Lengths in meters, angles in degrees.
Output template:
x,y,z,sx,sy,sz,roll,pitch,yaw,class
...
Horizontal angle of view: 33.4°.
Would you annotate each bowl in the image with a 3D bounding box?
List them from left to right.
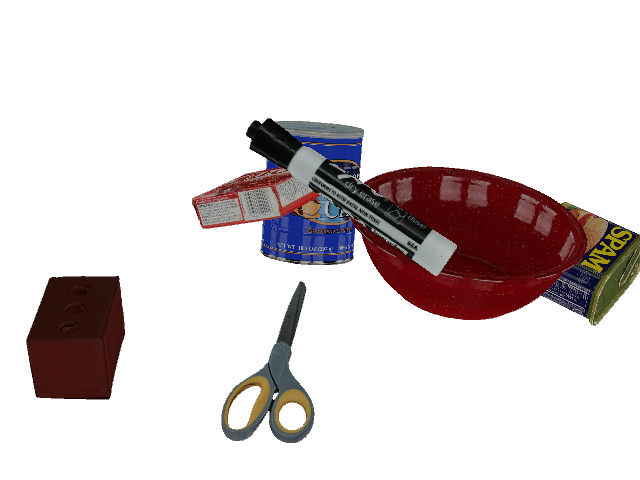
x,y,z,sx,sy,sz,roll,pitch,yaw,class
0.097,0.007,0.734,0.162,0.055,0.162,5,29,-3,bowl

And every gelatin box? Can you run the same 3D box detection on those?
x,y,z,sx,sy,sz,roll,pitch,yaw,class
-0.048,-0.038,0.865,0.089,0.030,0.073,-7,15,38,gelatin box

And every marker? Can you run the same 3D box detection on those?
x,y,z,sx,sy,sz,roll,pitch,yaw,class
0.014,-0.024,0.537,0.121,0.020,0.020,34,4,7,marker

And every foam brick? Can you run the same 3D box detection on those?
x,y,z,sx,sy,sz,roll,pitch,yaw,class
-0.170,0.067,0.749,0.053,0.051,0.078,0,32,-2,foam brick

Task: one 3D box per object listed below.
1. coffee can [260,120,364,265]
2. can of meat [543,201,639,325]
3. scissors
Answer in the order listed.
x,y,z,sx,sy,sz,roll,pitch,yaw,class
-0.010,-0.053,1.145,0.103,0.140,0.103,4,11,-1,coffee can
0.236,0.018,0.971,0.084,0.057,0.101,28,48,28,can of meat
-0.025,0.123,1.051,0.096,0.016,0.201,20,50,19,scissors
